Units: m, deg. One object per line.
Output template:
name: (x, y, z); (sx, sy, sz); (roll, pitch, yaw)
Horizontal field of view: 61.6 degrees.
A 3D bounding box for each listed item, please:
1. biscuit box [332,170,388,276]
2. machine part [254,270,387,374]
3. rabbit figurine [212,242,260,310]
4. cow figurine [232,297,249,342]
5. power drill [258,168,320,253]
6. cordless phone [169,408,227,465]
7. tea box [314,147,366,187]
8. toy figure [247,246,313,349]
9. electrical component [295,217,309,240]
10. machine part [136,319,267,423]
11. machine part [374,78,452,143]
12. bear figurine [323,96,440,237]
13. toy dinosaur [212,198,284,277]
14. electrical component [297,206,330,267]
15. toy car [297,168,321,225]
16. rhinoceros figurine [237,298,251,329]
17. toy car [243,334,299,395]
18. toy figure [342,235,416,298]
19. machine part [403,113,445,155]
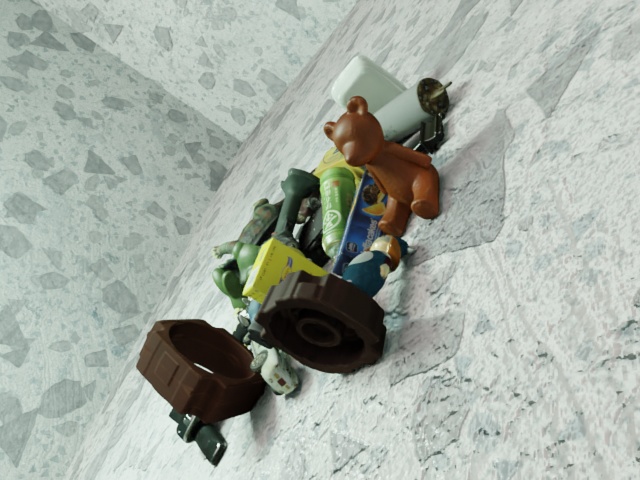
biscuit box: (0.076, -0.026, 0.911); (0.062, 0.059, 0.203); (113, 176, -51)
machine part: (0.002, 0.112, 0.727); (0.179, 0.179, 0.056); (-37, 24, 47)
rabbit figurine: (-0.162, 0.098, 1.247); (0.121, 0.159, 0.170); (-2, 71, 57)
cow figurine: (-0.133, 0.164, 1.150); (0.167, 0.068, 0.098); (-47, 26, 39)
power drill: (-0.059, -0.037, 1.093); (0.232, 0.086, 0.207); (140, 142, -67)
cordless phone: (-0.215, 0.349, 1.066); (0.184, 0.088, 0.146); (12, 69, 59)
tea box: (0.069, -0.149, 1.106); (0.068, 0.098, 0.170); (-61, 16, -15)
toy figure: (-0.069, 0.088, 0.896); (0.082, 0.089, 0.180); (-31, 24, 49)
electrical component: (-0.033, -0.018, 1.269); (0.063, 0.021, 0.094); (-18, 42, 62)
machine part: (-0.210, 0.231, 0.971); (0.201, 0.201, 0.087); (10, -69, -61)
machine part: (0.167, -0.242, 1.039); (0.243, 0.079, 0.079); (-21, 39, 60)
bear figurine: (0.091, -0.116, 0.832); (0.120, 0.195, 0.132); (-30, 33, 49)
toy dinosaur: (-0.160, -0.016, 1.462); (0.192, 0.131, 0.405); (2, 56, 55)
electrical component: (-0.002, -0.003, 1.110); (0.134, 0.058, 0.115); (-51, 17, 18)
toy car: (-0.023, -0.127, 1.382); (0.089, 0.053, 0.202); (-42, 24, 47)
rhinoceros figurine: (-0.080, 0.115, 1.027); (0.190, 0.112, 0.073); (-38, 27, 26)
toy car: (-0.087, 0.205, 0.942); (0.056, 0.073, 0.202); (-40, 18, -3)
toy figure: (0.084, 0.033, 0.765); (0.064, 0.057, 0.154); (14, 37, 29)
machine part: (0.171, -0.165, 0.965); (0.139, 0.039, 0.084); (-40, 30, 39)
